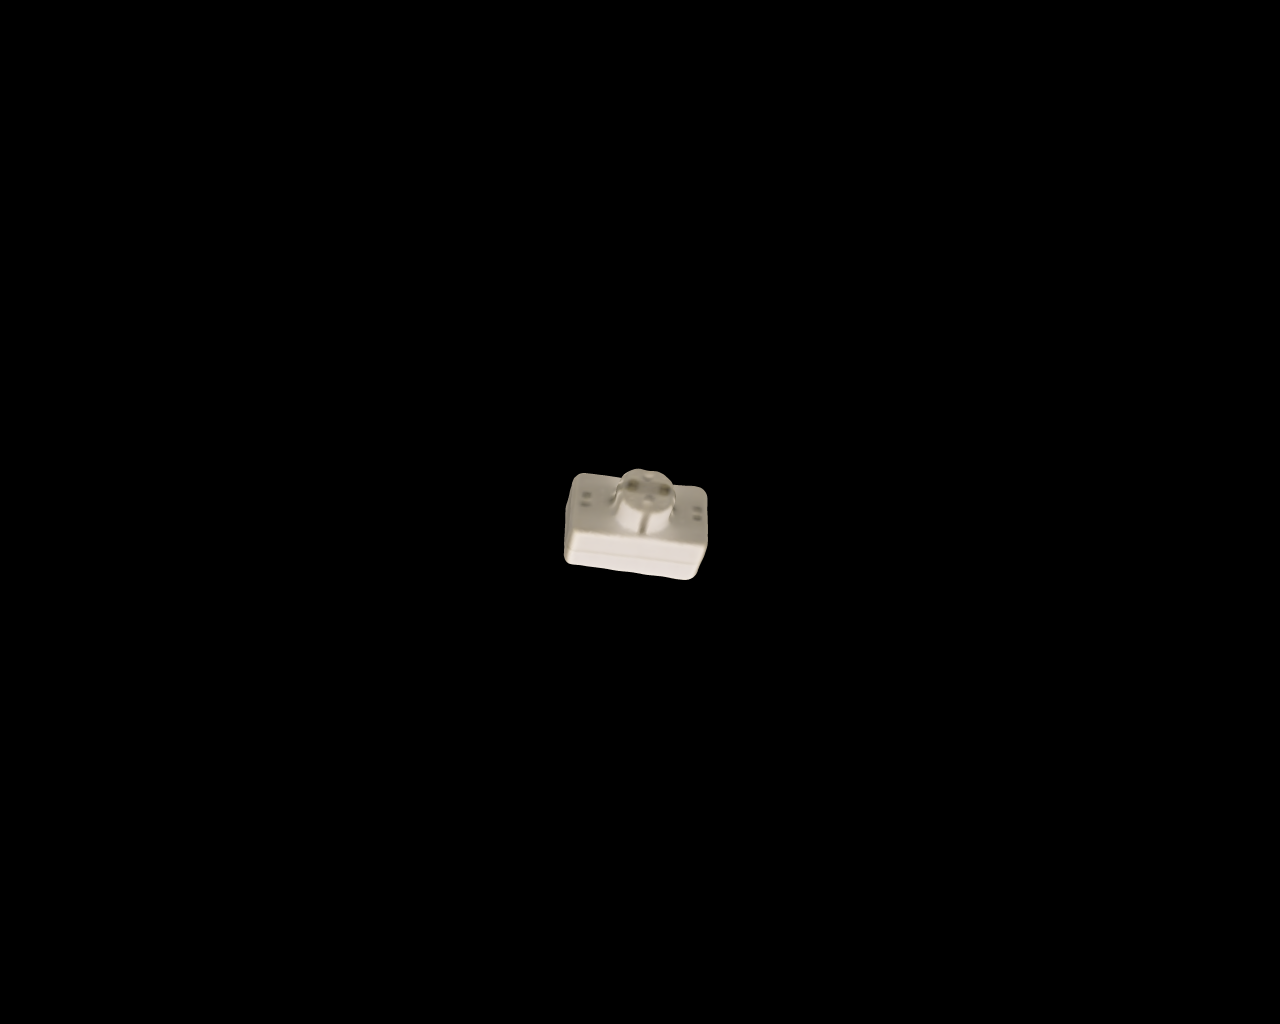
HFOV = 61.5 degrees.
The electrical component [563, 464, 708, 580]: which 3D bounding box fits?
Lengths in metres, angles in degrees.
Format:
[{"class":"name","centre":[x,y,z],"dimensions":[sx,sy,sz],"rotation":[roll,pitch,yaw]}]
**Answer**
[{"class":"electrical component","centre":[0.001,-0.003,0.650],"dimensions":[0.083,0.047,0.075],"rotation":[7,-39,-9]}]
